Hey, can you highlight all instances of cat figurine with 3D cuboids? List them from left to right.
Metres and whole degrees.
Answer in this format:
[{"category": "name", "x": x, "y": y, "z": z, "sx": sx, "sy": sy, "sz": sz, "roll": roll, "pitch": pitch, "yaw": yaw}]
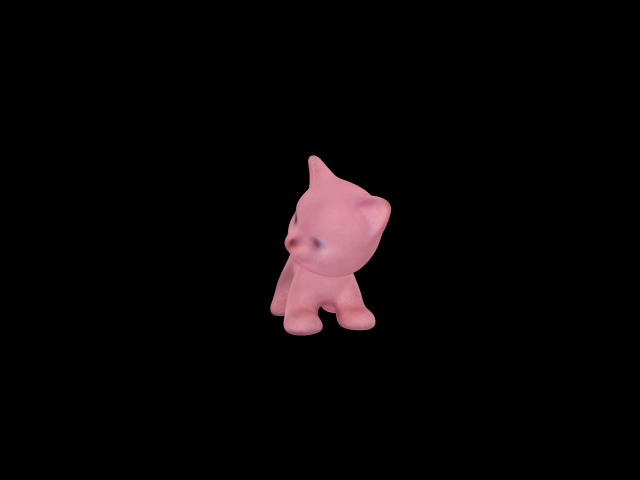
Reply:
[{"category": "cat figurine", "x": 0.004, "y": 0.001, "z": 0.400, "sx": 0.067, "sy": 0.118, "sz": 0.127, "roll": -1, "pitch": 4, "yaw": -15}]
